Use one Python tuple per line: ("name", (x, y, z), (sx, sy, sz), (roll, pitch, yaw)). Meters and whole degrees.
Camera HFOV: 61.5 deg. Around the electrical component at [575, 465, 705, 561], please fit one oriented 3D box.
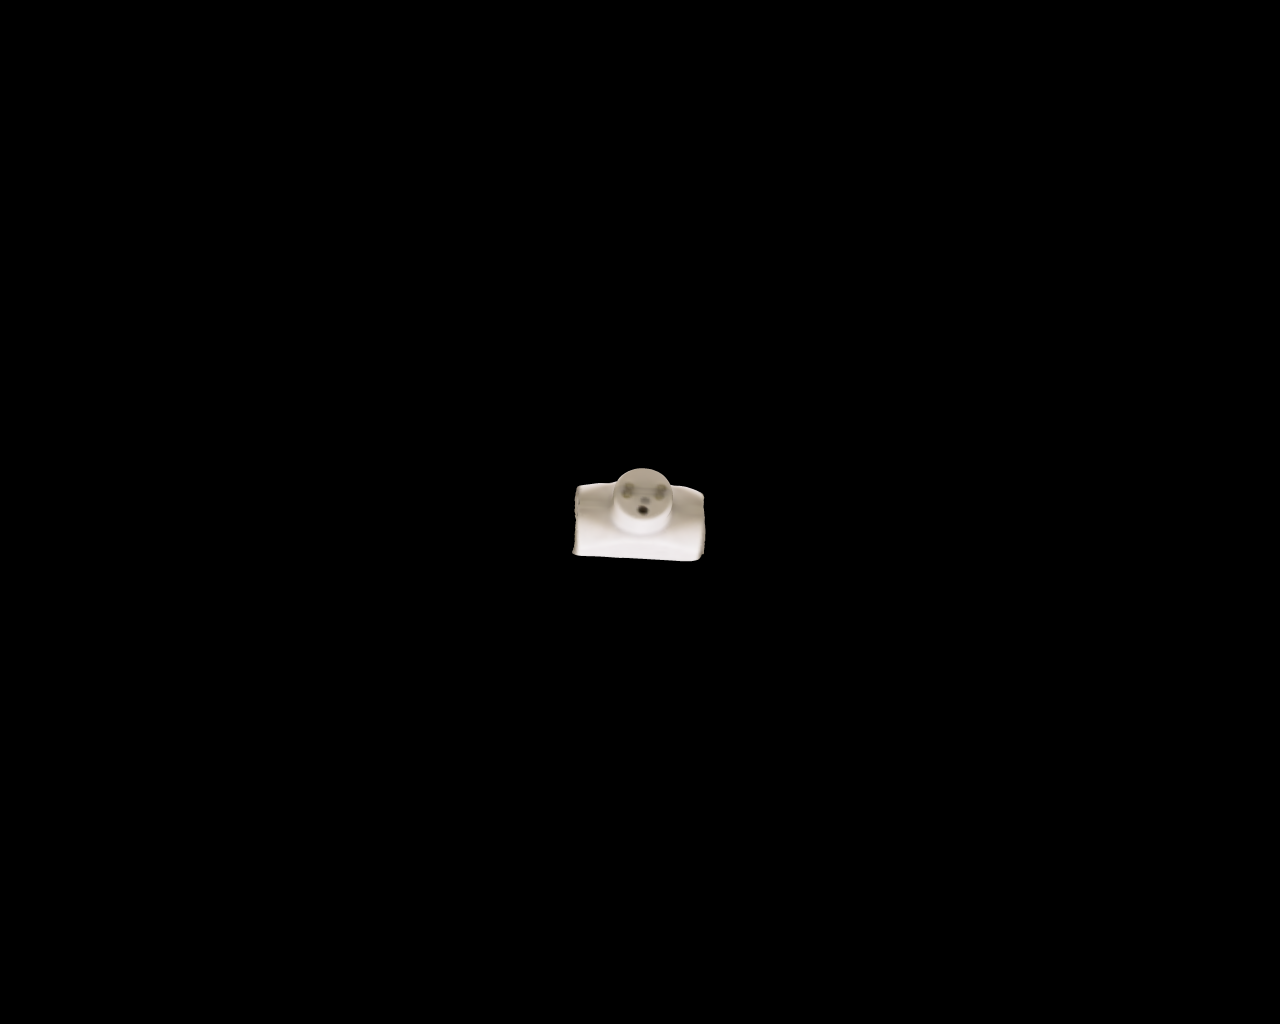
("electrical component", (0.001, -0.003, 0.650), (0.077, 0.044, 0.079), (3, -32, -5))
